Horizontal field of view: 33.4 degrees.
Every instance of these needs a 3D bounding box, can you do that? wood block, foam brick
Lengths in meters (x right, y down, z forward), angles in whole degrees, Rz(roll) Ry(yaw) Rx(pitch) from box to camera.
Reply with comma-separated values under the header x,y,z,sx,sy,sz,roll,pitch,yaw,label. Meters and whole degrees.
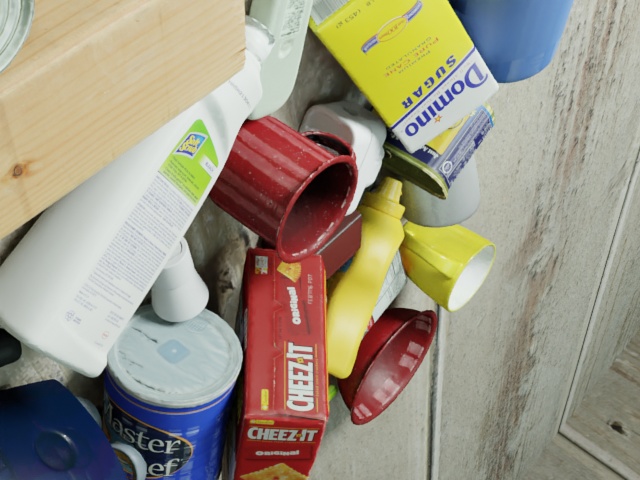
x,y,z,sx,sy,sz,roll,pitch,yaw,label
-0.140,-0.088,0.537,0.205,0.090,0.091,-41,153,-30,wood block
-0.006,0.001,0.944,0.078,0.053,0.051,-43,153,-27,foam brick

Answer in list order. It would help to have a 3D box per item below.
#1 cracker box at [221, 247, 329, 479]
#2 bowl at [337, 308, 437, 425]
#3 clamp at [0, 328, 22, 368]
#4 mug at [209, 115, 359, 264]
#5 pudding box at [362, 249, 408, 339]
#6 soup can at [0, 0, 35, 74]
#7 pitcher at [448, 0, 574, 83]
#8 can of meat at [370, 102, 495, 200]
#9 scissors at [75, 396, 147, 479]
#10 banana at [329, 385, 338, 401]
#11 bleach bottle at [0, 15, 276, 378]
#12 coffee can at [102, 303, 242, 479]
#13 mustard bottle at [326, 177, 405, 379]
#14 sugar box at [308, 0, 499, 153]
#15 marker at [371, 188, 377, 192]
x,y,z,sx,sy,sz,roll,pitch,yaw,label
-0.041,0.137,0.905,0.214,0.072,0.164,104,-12,-49,cracker box
0.069,0.136,1.253,0.162,0.055,0.162,-42,153,-28,bowl
-0.264,0.092,0.603,0.164,0.036,0.210,-51,155,-11,clamp
-0.023,-0.049,0.813,0.117,0.082,0.093,-40,151,-31,mug
0.042,0.057,1.125,0.113,0.039,0.090,-51,154,-15,pudding box
-0.173,-0.110,0.431,0.068,0.102,0.068,-41,153,-27,soup can
0.145,-0.236,0.846,0.243,0.149,0.145,89,15,-57,pitcher
0.091,-0.098,0.938,0.084,0.102,0.057,-54,156,-7,can of meat
-0.186,0.208,0.839,0.016,0.096,0.202,-42,152,-53,scissors
-0.027,0.160,1.137,0.069,0.037,0.197,-67,160,-15,banana
-0.110,-0.036,0.696,0.251,0.068,0.102,-54,156,-7,bleach bottle
-0.120,0.133,0.841,0.102,0.103,0.140,-33,148,-40,coffee can
0.034,0.031,1.016,0.096,0.058,0.191,-149,-100,-80,mustard bottle
0.065,-0.146,0.818,0.093,0.048,0.176,-35,140,10,sugar box
0.082,-0.038,1.098,0.020,0.020,0.121,-60,156,11,marker
